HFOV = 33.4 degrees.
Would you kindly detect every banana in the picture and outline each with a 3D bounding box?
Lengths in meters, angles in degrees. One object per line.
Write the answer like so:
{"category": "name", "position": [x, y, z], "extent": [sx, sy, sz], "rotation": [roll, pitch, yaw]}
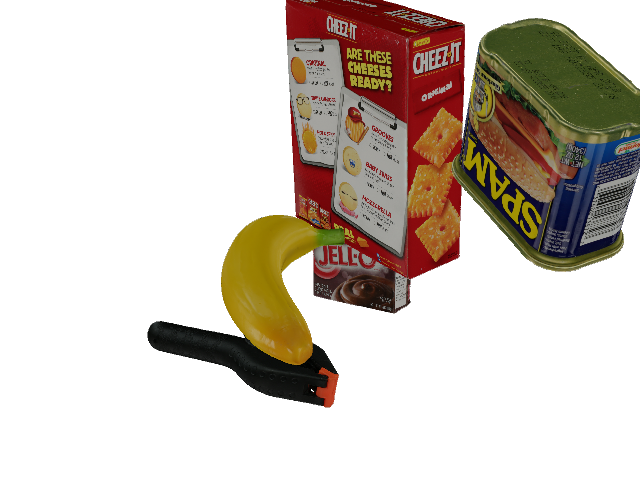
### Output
{"category": "banana", "position": [-0.028, 0.020, 0.662], "extent": [0.069, 0.037, 0.197], "rotation": [0, 22, 8]}

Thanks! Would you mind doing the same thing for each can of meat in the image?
{"category": "can of meat", "position": [0.114, -0.050, 0.533], "extent": [0.057, 0.084, 0.102], "rotation": [-17, 46, -20]}

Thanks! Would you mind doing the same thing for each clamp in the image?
{"category": "clamp", "position": [-0.049, 0.092, 0.917], "extent": [0.172, 0.039, 0.120], "rotation": [22, 30, 25]}

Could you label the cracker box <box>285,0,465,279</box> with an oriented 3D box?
{"category": "cracker box", "position": [0.047, -0.097, 0.929], "extent": [0.072, 0.214, 0.164], "rotation": [-21, 33, -32]}

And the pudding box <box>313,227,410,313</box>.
{"category": "pudding box", "position": [0.045, 0.024, 1.170], "extent": [0.114, 0.090, 0.039], "rotation": [10, 19, 34]}
